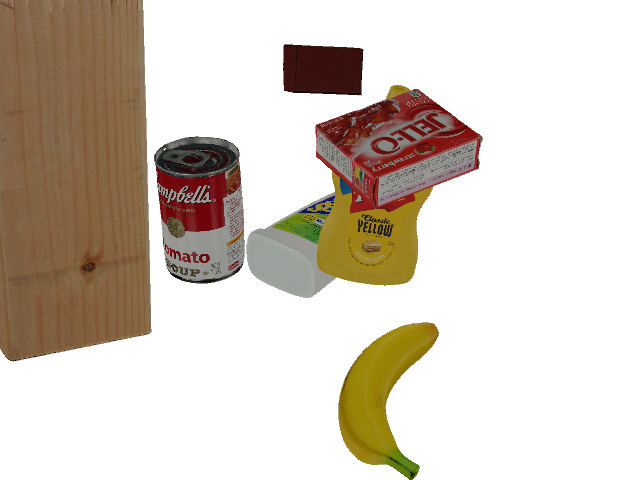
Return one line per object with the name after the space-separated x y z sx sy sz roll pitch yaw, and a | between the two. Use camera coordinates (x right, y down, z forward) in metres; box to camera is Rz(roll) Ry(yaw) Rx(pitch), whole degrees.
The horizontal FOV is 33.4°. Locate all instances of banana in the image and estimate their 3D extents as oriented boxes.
0.052 0.121 0.860 0.069 0.037 0.197 20 32 0 | banana

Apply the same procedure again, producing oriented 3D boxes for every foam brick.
0.002 -0.186 1.164 0.078 0.051 0.053 0 11 -16 | foam brick

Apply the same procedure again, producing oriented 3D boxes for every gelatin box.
0.052 -0.064 0.720 0.089 0.030 0.073 -22 44 -23 | gelatin box

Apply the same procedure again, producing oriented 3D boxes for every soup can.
-0.098 -0.025 0.871 0.068 0.102 0.068 -1 31 0 | soup can

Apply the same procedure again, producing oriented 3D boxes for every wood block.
-0.157 -0.047 0.622 0.090 0.206 0.090 -10 25 -28 | wood block

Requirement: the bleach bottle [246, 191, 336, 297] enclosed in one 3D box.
0.029 -0.023 1.276 0.103 0.068 0.250 22 39 30 | bleach bottle

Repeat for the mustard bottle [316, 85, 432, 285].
0.057 -0.053 0.995 0.096 0.192 0.058 9 28 -2 | mustard bottle
